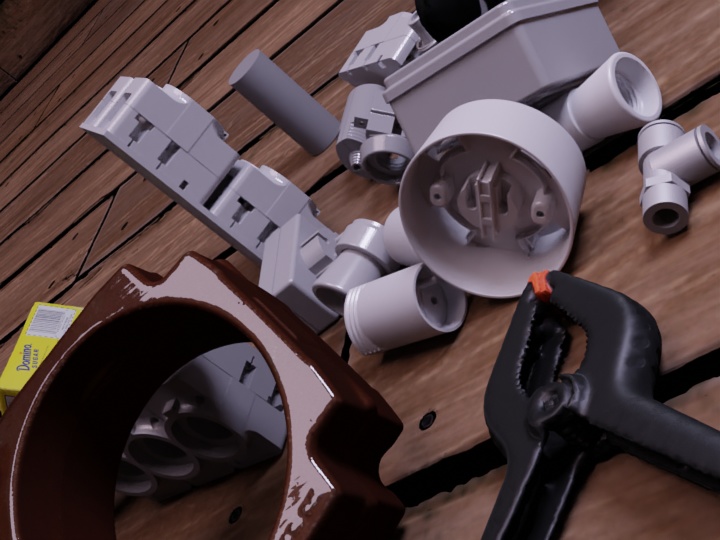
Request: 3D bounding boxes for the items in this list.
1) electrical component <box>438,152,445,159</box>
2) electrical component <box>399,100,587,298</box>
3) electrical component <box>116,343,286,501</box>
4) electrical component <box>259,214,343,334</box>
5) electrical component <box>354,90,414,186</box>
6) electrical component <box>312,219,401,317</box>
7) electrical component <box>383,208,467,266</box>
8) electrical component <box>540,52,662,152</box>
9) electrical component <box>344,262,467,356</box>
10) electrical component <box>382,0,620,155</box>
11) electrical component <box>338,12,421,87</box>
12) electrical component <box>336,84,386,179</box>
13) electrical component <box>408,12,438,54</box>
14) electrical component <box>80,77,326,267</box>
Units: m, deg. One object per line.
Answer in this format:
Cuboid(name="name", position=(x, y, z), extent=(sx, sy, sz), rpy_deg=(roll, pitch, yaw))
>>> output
Cuboid(name="electrical component", position=(0.073, -0.056, 0.675), extent=(0.040, 0.040, 0.078), rpy_deg=(-57, 26, -14))
Cuboid(name="electrical component", position=(0.074, -0.041, 0.590), extent=(0.099, 0.099, 0.064), rpy_deg=(-22, 31, 46))
Cuboid(name="electrical component", position=(-0.125, 0.101, 0.729), extent=(0.150, 0.089, 0.061), rpy_deg=(-28, 33, 40))
Cuboid(name="electrical component", position=(-0.029, -0.005, 0.766), extent=(0.076, 0.047, 0.083), rpy_deg=(-38, 28, 26))
Cuboid(name="electrical component", position=(0.026, -0.096, 0.793), extent=(0.048, 0.066, 0.055), rpy_deg=(97, -175, -59))
Cuboid(name="electrical component", position=(0.000, 0.000, 0.714), extent=(0.045, 0.045, 0.055), rpy_deg=(-6, 49, 57))
Cuboid(name="electrical component", position=(0.047, -0.022, 0.670), extent=(0.040, 0.040, 0.078), rpy_deg=(-58, 26, -15))
Cuboid(name="electrical component", position=(0.135, -0.091, 0.621), extent=(0.065, 0.044, 0.044), rpy_deg=(-29, 32, 48))
Cuboid(name="electrical component", position=(0.021, 0.025, 0.647), extent=(0.081, 0.043, 0.043), rpy_deg=(-21, 38, 47))
Cuboid(name="electrical component", position=(0.089, -0.122, 0.667), extent=(0.109, 0.056, 0.109), rpy_deg=(-26, 0, 42))
Cuboid(name="electrical component", position=(0.033, -0.174, 0.891), extent=(0.089, 0.050, 0.055), rpy_deg=(1, 55, 59))
Cuboid(name="electrical component", position=(0.004, -0.107, 0.855), extent=(0.043, 0.043, 0.081), rpy_deg=(-31, 31, 35))
Cuboid(name="electrical component", position=(0.064, -0.174, 0.826), extent=(0.048, 0.062, 0.048), rpy_deg=(-39, 27, 24))
Cuboid(name="electrical component", position=(-0.118, -0.074, 0.843), extent=(0.060, 0.186, 0.105), rpy_deg=(-53, 25, -6))
